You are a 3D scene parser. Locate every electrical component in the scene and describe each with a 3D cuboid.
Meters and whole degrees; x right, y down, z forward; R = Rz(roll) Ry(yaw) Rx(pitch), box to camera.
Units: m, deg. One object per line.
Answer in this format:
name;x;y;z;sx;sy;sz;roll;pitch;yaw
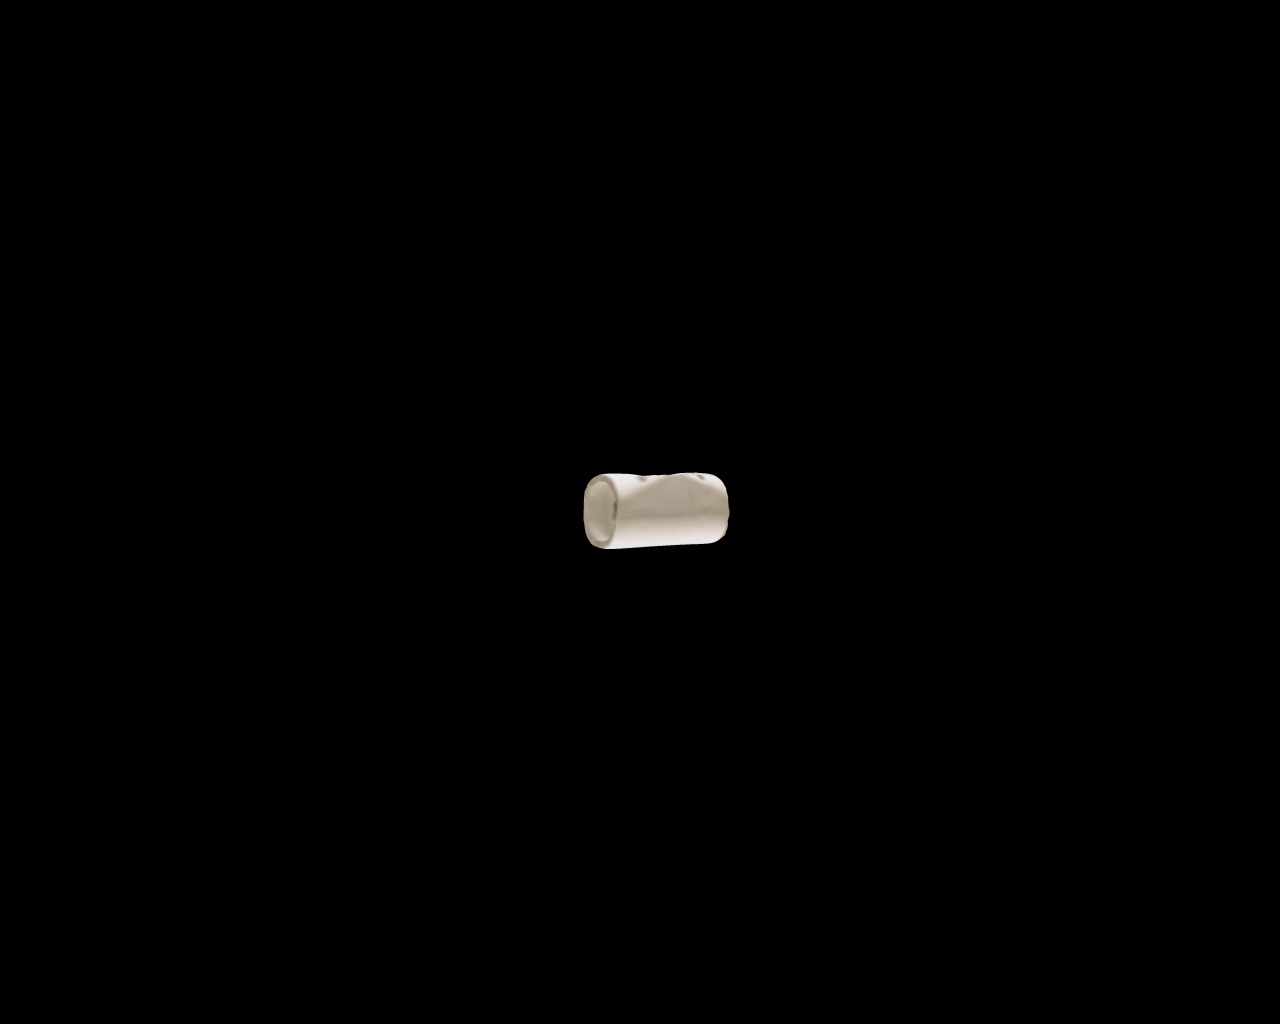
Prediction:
electrical component;0.001;-0.003;0.650;0.077;0.044;0.079;-2;4;-31
